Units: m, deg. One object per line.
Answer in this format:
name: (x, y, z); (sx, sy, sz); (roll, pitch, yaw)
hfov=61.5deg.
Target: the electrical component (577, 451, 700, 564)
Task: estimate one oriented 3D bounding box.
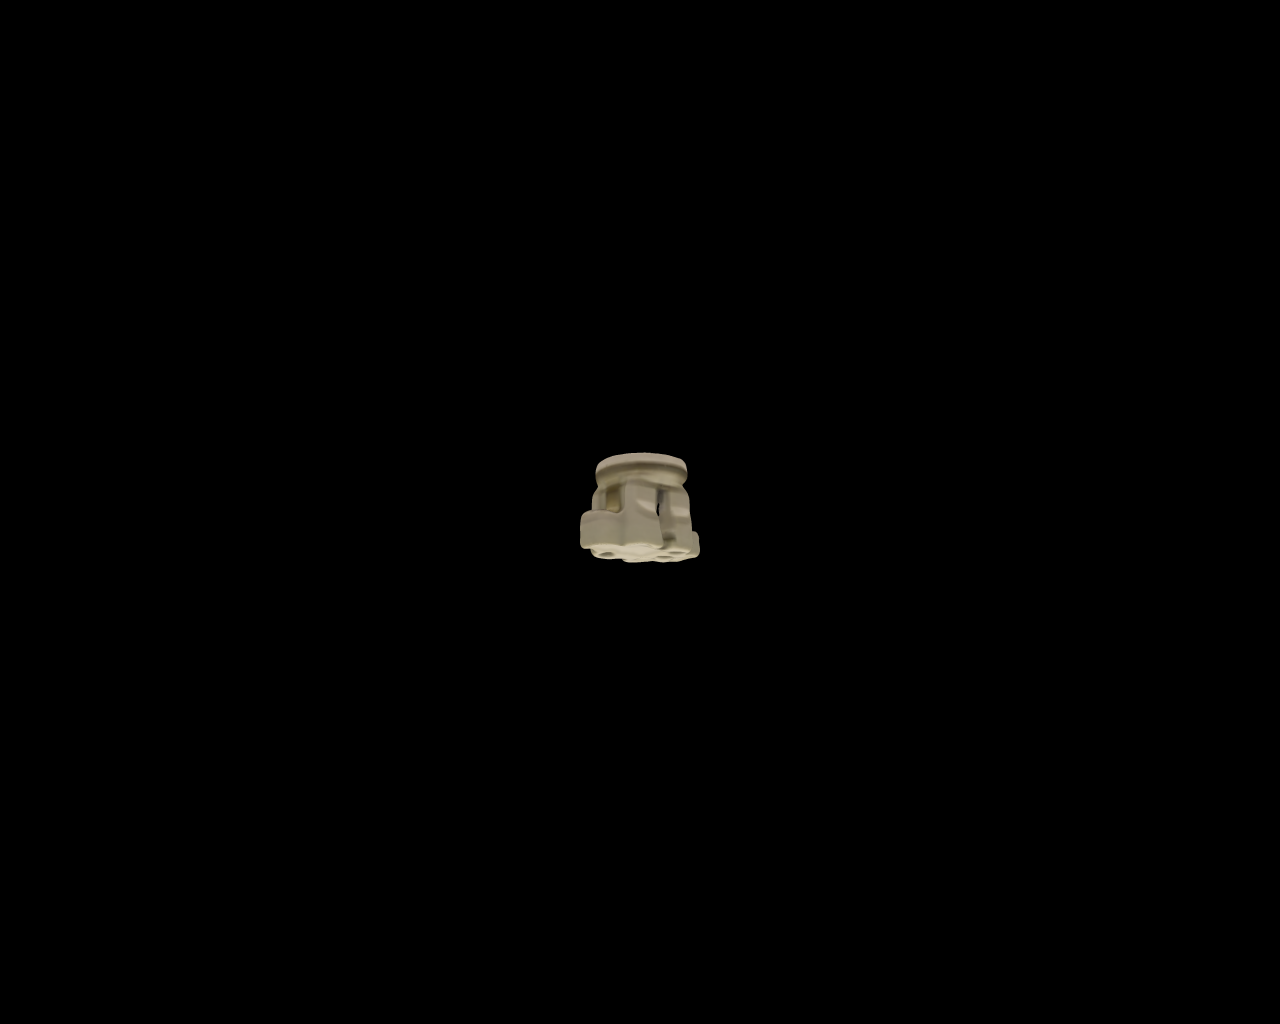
electrical component: (0.001, -0.003, 0.650); (0.078, 0.057, 0.058); (11, -17, -37)
